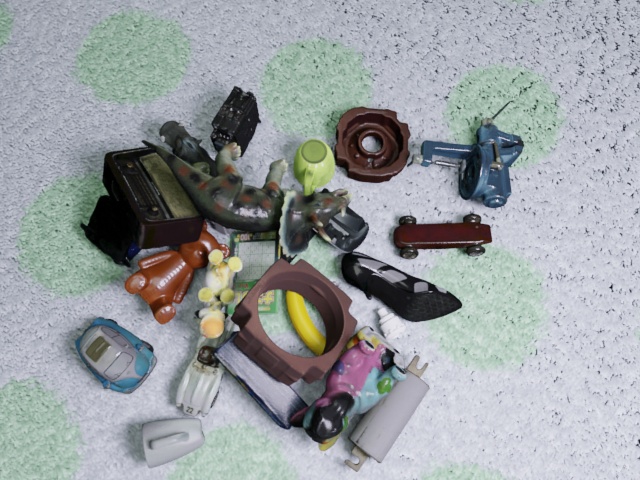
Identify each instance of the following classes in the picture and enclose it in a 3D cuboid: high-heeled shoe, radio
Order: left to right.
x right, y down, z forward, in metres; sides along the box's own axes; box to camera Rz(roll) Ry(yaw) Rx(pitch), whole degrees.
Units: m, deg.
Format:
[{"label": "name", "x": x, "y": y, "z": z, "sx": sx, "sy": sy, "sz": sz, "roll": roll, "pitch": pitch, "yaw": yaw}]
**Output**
[{"label": "radio", "x": -0.334, "y": -0.088, "z": 1.064, "sx": 0.131, "sy": 0.073, "sz": 0.230, "roll": -13, "pitch": 51, "yaw": -36}, {"label": "high-heeled shoe", "x": 0.164, "y": 0.088, "z": 1.109, "sx": 0.249, "sy": 0.086, "sz": 0.145, "roll": 11, "pitch": 31, "yaw": -20}]

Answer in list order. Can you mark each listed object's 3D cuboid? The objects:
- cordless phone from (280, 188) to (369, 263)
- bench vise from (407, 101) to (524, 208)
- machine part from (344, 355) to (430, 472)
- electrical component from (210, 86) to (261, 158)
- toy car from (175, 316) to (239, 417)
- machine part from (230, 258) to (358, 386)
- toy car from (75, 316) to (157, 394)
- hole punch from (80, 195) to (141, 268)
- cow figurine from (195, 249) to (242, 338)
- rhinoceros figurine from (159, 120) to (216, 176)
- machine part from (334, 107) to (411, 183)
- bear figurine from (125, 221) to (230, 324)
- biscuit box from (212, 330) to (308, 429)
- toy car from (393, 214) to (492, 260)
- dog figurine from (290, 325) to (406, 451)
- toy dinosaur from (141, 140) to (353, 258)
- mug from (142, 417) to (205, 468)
[{"label": "cordless phone", "x": -0.002, "y": -0.003, "z": 1.123, "sx": 0.147, "sy": 0.088, "sz": 0.184, "roll": 40, "pitch": 88, "yaw": 11}, {"label": "bench vise", "x": 0.314, "y": -0.178, "z": 1.146, "sx": 0.241, "sy": 0.129, "sz": 0.223, "roll": 6, "pitch": 75, "yaw": -6}, {"label": "machine part", "x": 0.131, "y": 0.326, "z": 1.014, "sx": 0.079, "sy": 0.079, "sz": 0.243, "roll": 34, "pitch": 75, "yaw": 9}, {"label": "electrical component", "x": -0.184, "y": -0.244, "z": 1.165, "sx": 0.058, "sy": 0.114, "sz": 0.134, "roll": 23, "pitch": 75, "yaw": 10}, {"label": "toy car", "x": -0.217, "y": 0.241, "z": 1.048, "sx": 0.074, "sy": 0.056, "sz": 0.201, "roll": 19, "pitch": 74, "yaw": 5}, {"label": "machine part", "x": -0.048, "y": 0.151, "z": 1.000, "sx": 0.201, "sy": 0.087, "sz": 0.201, "roll": 39, "pitch": 51, "yaw": 0}, {"label": "toy car", "x": -0.402, "y": 0.215, "z": 1.032, "sx": 0.162, "sy": 0.103, "sz": 0.109, "roll": 39, "pitch": 76, "yaw": 9}, {"label": "hole punch", "x": -0.412, "y": -0.026, "z": 1.122, "sx": 0.142, "sy": 0.092, "sz": 0.115, "roll": 36, "pitch": 108, "yaw": 7}, {"label": "cow figurine", "x": -0.204, "y": 0.111, "z": 1.036, "sx": 0.068, "sy": 0.098, "sz": 0.167, "roll": 16, "pitch": 65, "yaw": -13}, {"label": "rhinoceros figurine", "x": -0.269, "y": -0.171, "z": 1.145, "sx": 0.073, "sy": 0.112, "sz": 0.190, "roll": -41, "pitch": 86, "yaw": -9}, {"label": "machine part", "x": 0.114, "y": -0.208, "z": 1.187, "sx": 0.179, "sy": 0.056, "sz": 0.179, "roll": 0, "pitch": 74, "yaw": -1}, {"label": "bear figurine", "x": -0.276, "y": 0.055, "z": 1.073, "sx": 0.196, "sy": 0.132, "sz": 0.120, "roll": -38, "pitch": 107, "yaw": -7}, {"label": "biscuit box", "x": -0.113, "y": 0.264, "z": 1.012, "sx": 0.063, "sy": 0.059, "sz": 0.202, "roll": -43, "pitch": 94, "yaw": -21}, {"label": "toy car", "x": 0.256, "y": -0.006, "z": 1.128, "sx": 0.202, "sy": 0.053, "sz": 0.089, "roll": -2, "pitch": 63, "yaw": 3}, {"label": "dog figurine", "x": 0.047, "y": 0.276, "z": 0.984, "sx": 0.108, "sy": 0.191, "sz": 0.219, "roll": 42, "pitch": 98, "yaw": 0}, {"label": "toy dinosaur", "x": -0.150, "y": -0.076, "z": 1.015, "sx": 0.405, "sy": 0.131, "sz": 0.192, "roll": 10, "pitch": 42, "yaw": -9}, {"label": "mug", "x": -0.269, "y": 0.363, "z": 0.991, "sx": 0.107, "sy": 0.109, "sz": 0.081, "roll": -11, "pitch": 69, "yaw": -17}]
